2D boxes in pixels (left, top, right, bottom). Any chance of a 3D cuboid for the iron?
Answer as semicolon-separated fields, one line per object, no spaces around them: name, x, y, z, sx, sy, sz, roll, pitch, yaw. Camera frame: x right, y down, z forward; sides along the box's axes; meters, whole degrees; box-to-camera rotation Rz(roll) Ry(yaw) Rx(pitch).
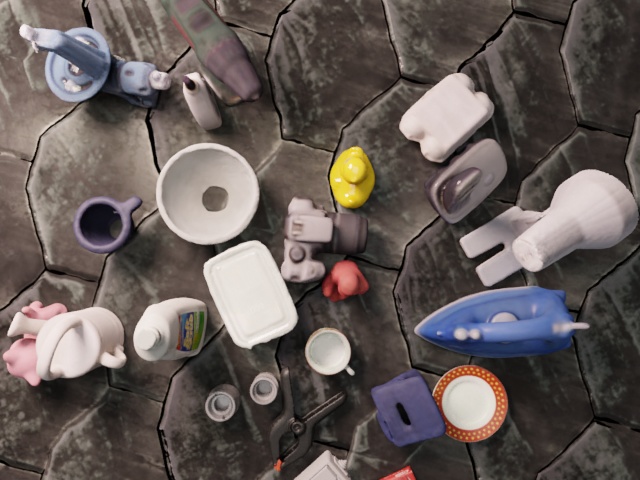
iron;0.291;0.144;0.927;0.258;0.141;0.119;-6;88;-1

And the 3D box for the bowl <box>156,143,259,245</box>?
bowl;-0.183;-0.074;0.961;0.167;0.074;0.167;0;88;-1

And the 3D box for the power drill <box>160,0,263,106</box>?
power drill;-0.155;-0.289;0.903;0.075;0.208;0.229;-38;89;-2

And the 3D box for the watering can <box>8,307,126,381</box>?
watering can;-0.392;0.162;0.889;0.173;0.194;0.101;0;88;-1

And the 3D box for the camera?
camera;0.009;0.003;0.948;0.137;0.100;0.143;5;88;-1

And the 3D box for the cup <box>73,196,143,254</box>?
cup;-0.334;-0.031;0.947;0.118;0.095;0.092;-37;89;-2

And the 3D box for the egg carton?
egg carton;0.215;-0.210;0.976;0.150;0.069;0.107;-44;89;-2

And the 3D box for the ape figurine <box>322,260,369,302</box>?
ape figurine;0.044;0.072;0.951;0.078;0.092;0.076;15;88;0

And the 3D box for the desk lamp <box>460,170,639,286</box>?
desk lamp;0.353;-0.009;0.898;0.203;0.213;0.118;-31;88;-2

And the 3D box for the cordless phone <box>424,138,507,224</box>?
cordless phone;0.247;-0.102;0.914;0.094;0.185;0.147;45;88;1

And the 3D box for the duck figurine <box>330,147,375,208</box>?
duck figurine;0.056;-0.107;0.961;0.077;0.086;0.105;5;88;0

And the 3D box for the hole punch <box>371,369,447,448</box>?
hole punch;0.144;0.283;0.945;0.101;0.091;0.109;-26;88;-2

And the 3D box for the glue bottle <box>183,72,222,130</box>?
glue bottle;-0.195;-0.232;0.918;0.037;0.173;0.078;-17;88;-1

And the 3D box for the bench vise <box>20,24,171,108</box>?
bench vise;-0.348;-0.285;0.894;0.207;0.219;0.121;-8;88;-1

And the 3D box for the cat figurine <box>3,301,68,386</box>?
cat figurine;-0.466;0.167;0.925;0.067;0.117;0.128;1;88;-1
